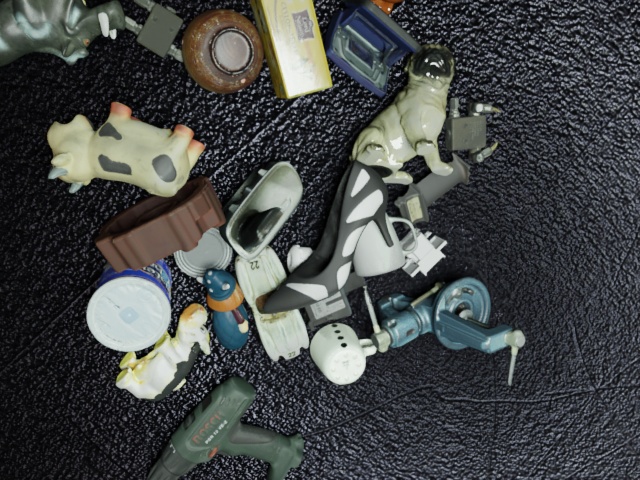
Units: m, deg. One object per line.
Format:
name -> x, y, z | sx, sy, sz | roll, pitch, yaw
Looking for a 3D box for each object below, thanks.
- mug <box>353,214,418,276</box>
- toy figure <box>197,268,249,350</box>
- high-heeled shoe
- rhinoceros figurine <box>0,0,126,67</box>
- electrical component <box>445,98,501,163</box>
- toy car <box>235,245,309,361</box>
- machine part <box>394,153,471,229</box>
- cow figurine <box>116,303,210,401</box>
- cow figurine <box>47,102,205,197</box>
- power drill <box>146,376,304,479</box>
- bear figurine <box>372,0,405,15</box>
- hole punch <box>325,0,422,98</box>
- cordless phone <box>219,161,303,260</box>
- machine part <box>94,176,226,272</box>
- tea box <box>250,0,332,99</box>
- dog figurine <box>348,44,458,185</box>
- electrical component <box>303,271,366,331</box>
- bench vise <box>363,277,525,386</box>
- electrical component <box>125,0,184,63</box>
mug -> 0.094, -0.007, 0.850 | 0.110, 0.081, 0.107 | -15, 100, 16
toy figure -> -0.145, 0.100, 0.819 | 0.064, 0.058, 0.154 | -2, 125, 3
high-heeled shoe -> -0.002, -0.002, 0.783 | 0.249, 0.086, 0.145 | -31, 106, -4
rhinoceros figurine -> -0.344, -0.272, 0.672 | 0.190, 0.073, 0.112 | -18, 107, -9
electrical component -> 0.245, -0.177, 0.865 | 0.078, 0.045, 0.102 | -3, 105, -15
toy car -> -0.075, 0.103, 0.854 | 0.073, 0.056, 0.201 | -21, 109, -8
machine part -> 0.183, -0.079, 0.871 | 0.139, 0.039, 0.084 | -39, 134, -6
cow figurine -> -0.223, 0.178, 0.830 | 0.167, 0.068, 0.098 | -41, 117, 3
cow figurine -> -0.269, -0.111, 0.715 | 0.195, 0.085, 0.127 | 19, 77, 6
power drill -> -0.147, 0.354, 0.899 | 0.207, 0.086, 0.232 | 32, 92, -13
bear figurine -> 0.083, -0.411, 0.720 | 0.120, 0.132, 0.195 | -17, 106, 15
hole punch -> 0.065, -0.274, 0.757 | 0.142, 0.116, 0.092 | 29, 110, -22
cordless phone -> -0.069, -0.048, 0.734 | 0.088, 0.184, 0.146 | 41, 75, -12
machine part -> -0.213, -0.023, 0.726 | 0.179, 0.179, 0.056 | -27, 113, -6
tea box -> -0.044, -0.284, 0.734 | 0.068, 0.098, 0.169 | -19, 110, -8
dog figurine -> 0.122, -0.193, 0.819 | 0.172, 0.121, 0.190 | -3, 70, 20
electrical component -> 0.023, 0.090, 0.881 | 0.119, 0.048, 0.074 | -19, 110, -7
bench vise -> 0.203, 0.129, 0.847 | 0.223, 0.241, 0.128 | -10, 105, -28
electrical component -> -0.216, -0.285, 0.729 | 0.094, 0.021, 0.063 | 30, 95, -19
